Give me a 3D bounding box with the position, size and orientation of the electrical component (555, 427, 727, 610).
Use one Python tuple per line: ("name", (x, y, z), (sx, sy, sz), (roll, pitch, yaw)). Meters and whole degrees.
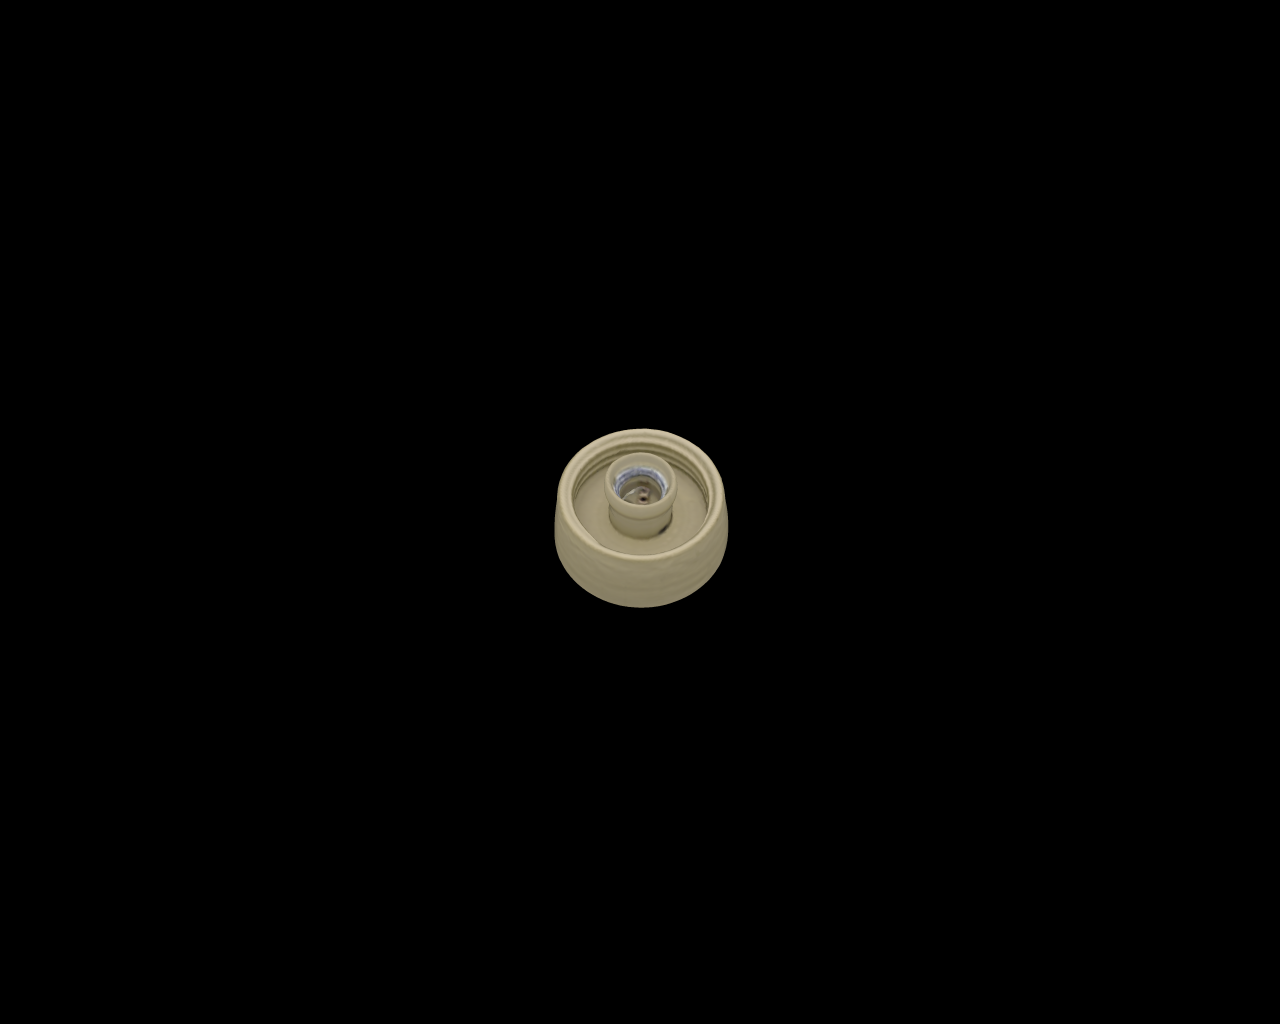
("electrical component", (0.001, -0.003, 0.650), (0.108, 0.108, 0.060), (0, -35, 0))
